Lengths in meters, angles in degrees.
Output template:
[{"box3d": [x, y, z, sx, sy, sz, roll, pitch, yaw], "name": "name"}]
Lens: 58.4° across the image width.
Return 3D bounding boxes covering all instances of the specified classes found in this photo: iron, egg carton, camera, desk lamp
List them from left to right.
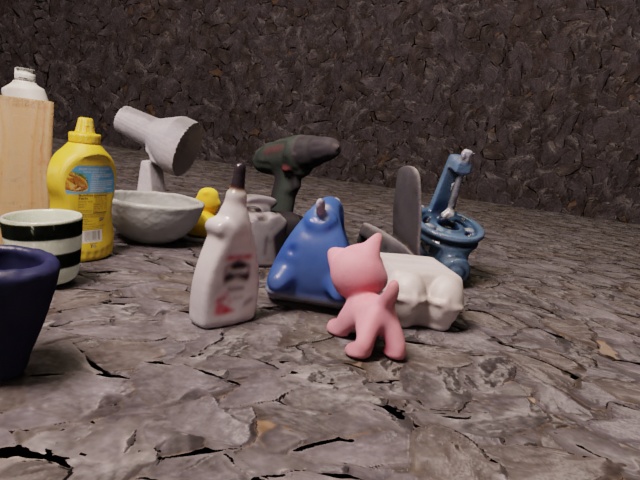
[{"box3d": [-0.356, -0.164, 1.194, 0.203, 0.213, 0.118, 10, 11, 10], "name": "desk lamp"}, {"box3d": [-0.083, -0.021, 0.946, 0.137, 0.101, 0.142, 1, 12, -30], "name": "camera"}, {"box3d": [0.007, 0.003, 0.775, 0.118, 0.141, 0.258, 9, 11, 6], "name": "iron"}, {"box3d": [0.119, 0.063, 0.736, 0.107, 0.069, 0.150, 6, 11, -11], "name": "egg carton"}]

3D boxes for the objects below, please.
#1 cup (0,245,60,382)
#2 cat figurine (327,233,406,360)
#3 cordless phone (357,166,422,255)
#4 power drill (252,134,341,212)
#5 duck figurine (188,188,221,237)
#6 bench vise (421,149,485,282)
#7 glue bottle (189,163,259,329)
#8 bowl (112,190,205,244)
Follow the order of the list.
[{"box3d": [-0.253, 0.058, 0.418, 0.091, 0.095, 0.118, 13, 12, 28], "name": "cup"}, {"box3d": [0.049, 0.052, 0.612, 0.067, 0.118, 0.127, 4, 12, -21], "name": "cat figurine"}, {"box3d": [0.115, -0.023, 0.870, 0.094, 0.185, 0.147, 4, 11, -20], "name": "cordless phone"}, {"box3d": [-0.051, -0.098, 1.081, 0.076, 0.208, 0.228, -2, 14, -41], "name": "power drill"}, {"box3d": [-0.212, -0.054, 1.066, 0.077, 0.086, 0.104, 8, 11, -1], "name": "duck figurine"}, {"box3d": [0.199, -0.050, 0.982, 0.122, 0.220, 0.206, 2, 12, -29], "name": "bench vise"}, {"box3d": [-0.095, 0.004, 0.607, 0.037, 0.173, 0.078, 16, 13, 36], "name": "glue bottle"}, {"box3d": [-0.277, -0.035, 0.946, 0.167, 0.075, 0.167, 8, 11, -1], "name": "bowl"}]
